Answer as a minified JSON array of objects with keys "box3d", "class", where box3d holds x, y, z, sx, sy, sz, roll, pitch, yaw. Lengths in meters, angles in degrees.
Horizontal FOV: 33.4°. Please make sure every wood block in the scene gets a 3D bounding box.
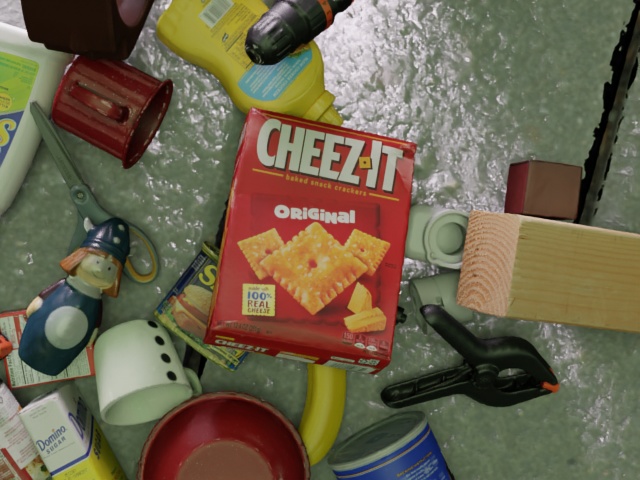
[{"box3d":[0.241,0.033,0.979,0.205,0.090,0.091,8,91,-22],"class":"wood block"}]

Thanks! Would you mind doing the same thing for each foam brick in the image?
[{"box3d":[0.210,-0.046,1.011,0.053,0.078,0.051,7,90,-3],"class":"foam brick"}]

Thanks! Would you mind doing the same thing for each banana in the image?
[{"box3d":[-0.004,0.133,1.020,0.069,0.037,0.198,5,91,-45],"class":"banana"}]

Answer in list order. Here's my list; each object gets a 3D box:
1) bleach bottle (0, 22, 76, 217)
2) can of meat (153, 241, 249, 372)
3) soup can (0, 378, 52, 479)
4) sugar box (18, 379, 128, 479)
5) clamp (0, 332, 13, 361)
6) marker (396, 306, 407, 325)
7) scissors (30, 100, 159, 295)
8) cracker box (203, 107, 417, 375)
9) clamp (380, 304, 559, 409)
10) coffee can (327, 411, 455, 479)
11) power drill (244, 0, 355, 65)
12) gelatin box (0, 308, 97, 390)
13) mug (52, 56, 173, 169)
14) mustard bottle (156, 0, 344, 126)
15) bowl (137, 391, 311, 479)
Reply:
[{"box3d":[-0.312,-0.075,0.998,0.102,0.068,0.251,17,94,-1],"class":"bleach bottle"},{"box3d":[-0.095,0.065,1.015,0.102,0.057,0.084,38,93,-3],"class":"can of meat"},{"box3d":[-0.299,0.188,0.996,0.068,0.068,0.102,-30,104,-1],"class":"soup can"},{"box3d":[-0.214,0.221,0.998,0.048,0.093,0.176,-25,94,-2],"class":"sugar box"},{"box3d":[-0.394,0.082,1.002,0.210,0.036,0.164,-2,92,9],"class":"clamp"},{"box3d":[0.029,0.051,1.037,0.121,0.020,0.020,26,91,-3],"class":"marker"},{"box3d":[-0.234,-0.026,1.001,0.096,0.016,0.201,-38,109,8],"class":"scissors"},{"box3d":[-0.006,0.001,0.969,0.164,0.072,0.213,12,72,-9],"class":"cracker box"},{"box3d":[0.150,0.114,1.013,0.171,0.039,0.120,2,130,-14],"class":"clamp"},{"box3d":[0.083,0.247,1.006,0.103,0.103,0.140,-26,93,-1],"class":"coffee can"},{"box3d":[-0.050,-0.269,0.976,0.187,0.057,0.184,46,62,-4],"class":"power drill"},{"box3d":[-0.259,0.099,1.023,0.089,0.030,0.073,-9,94,-2],"class":"gelatin box"},{"box3d":[-0.194,-0.124,0.975,0.081,0.117,0.093,28,98,1],"class":"mug"},{"box3d":[-0.054,-0.168,1.004,0.191,0.058,0.096,41,77,-3],"class":"mustard bottle"},{"box3d":[-0.087,0.221,0.967,0.162,0.055,0.162,0,89,-5],"class":"bowl"}]
